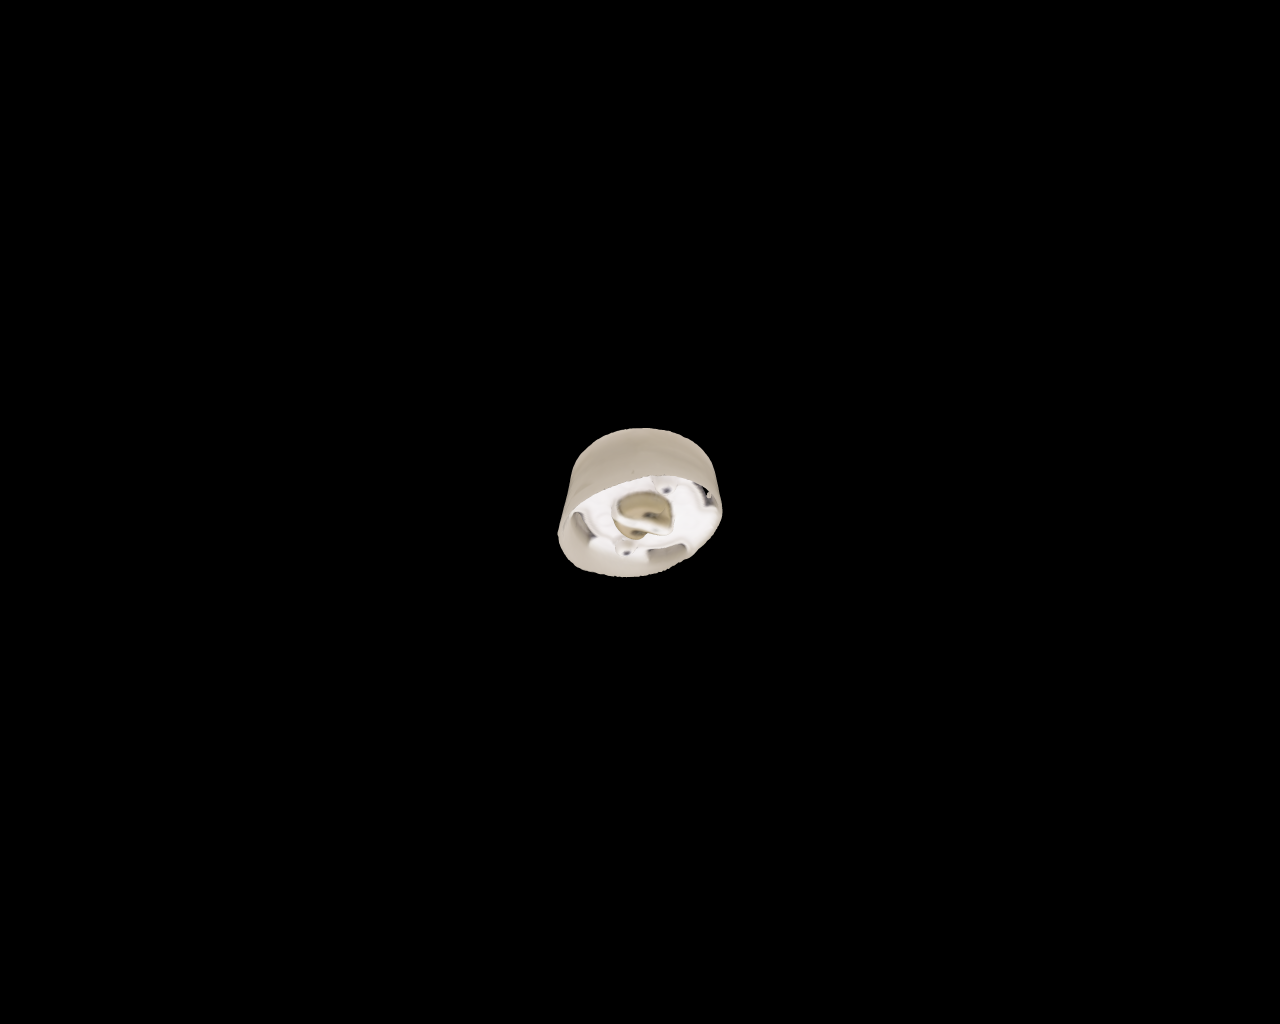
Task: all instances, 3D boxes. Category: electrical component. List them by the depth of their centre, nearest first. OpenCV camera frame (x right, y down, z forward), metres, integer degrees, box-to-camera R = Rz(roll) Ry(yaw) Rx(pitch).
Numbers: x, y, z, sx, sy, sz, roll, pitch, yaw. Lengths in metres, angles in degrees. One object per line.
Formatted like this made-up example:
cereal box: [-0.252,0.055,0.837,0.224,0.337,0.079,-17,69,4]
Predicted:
electrical component: [0.001,-0.003,0.650,0.099,0.064,0.099,0,-43,0]
